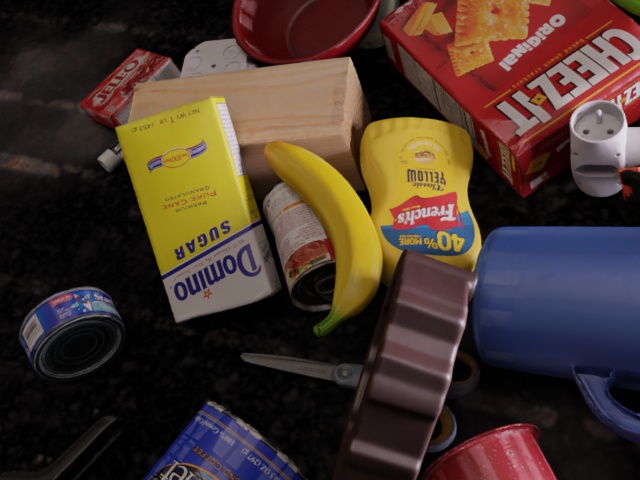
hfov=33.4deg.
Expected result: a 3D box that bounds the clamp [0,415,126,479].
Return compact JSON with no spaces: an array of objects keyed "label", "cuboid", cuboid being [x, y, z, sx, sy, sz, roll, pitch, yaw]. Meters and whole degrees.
[{"label":"clamp","cuboid":[-0.221,0.225,0.859,0.171,0.039,0.120,-28,49,3]}]

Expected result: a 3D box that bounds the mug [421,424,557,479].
[{"label":"mug","cuboid":[0.120,0.193,0.743,0.117,0.093,0.081,-43,54,27]}]

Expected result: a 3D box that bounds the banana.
[{"label":"banana","cuboid":[0.008,-0.012,0.855,0.069,0.037,0.198,-4,50,-17]}]

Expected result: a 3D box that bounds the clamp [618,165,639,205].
[{"label":"clamp","cuboid":[0.315,-0.042,0.770,0.210,0.036,0.164,-5,22,34]}]

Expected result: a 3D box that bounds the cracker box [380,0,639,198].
[{"label":"cracker box","cuboid":[0.179,-0.166,0.957,0.164,0.072,0.214,-35,55,-5]}]

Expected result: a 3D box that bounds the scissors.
[{"label":"scissors","cuboid":[0.028,0.126,0.853,0.202,0.016,0.096,-6,57,15]}]

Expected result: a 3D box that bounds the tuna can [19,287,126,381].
[{"label":"tuna can","cuboid":[-0.212,0.082,0.918,0.086,0.086,0.034,-33,56,-4]}]

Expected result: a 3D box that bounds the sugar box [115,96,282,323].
[{"label":"sugar box","cuboid":[-0.103,-0.025,0.913,0.093,0.048,0.176,-17,92,12]}]

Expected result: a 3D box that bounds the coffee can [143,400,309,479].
[{"label":"coffee can","cuboid":[-0.089,0.205,0.787,0.103,0.102,0.140,29,71,31]}]

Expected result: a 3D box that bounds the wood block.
[{"label":"wood block","cuboid":[-0.064,-0.096,0.980,0.206,0.090,0.090,-4,58,16]}]

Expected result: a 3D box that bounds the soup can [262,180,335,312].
[{"label":"soup can","cuboid":[-0.006,0.001,0.913,0.068,0.068,0.102,-22,54,3]}]

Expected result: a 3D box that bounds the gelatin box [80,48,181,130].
[{"label":"gelatin box","cuboid":[-0.192,-0.152,1.083,0.089,0.030,0.073,-47,37,-15]}]

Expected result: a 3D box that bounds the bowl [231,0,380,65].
[{"label":"bowl","cuboid":[-0.003,-0.223,1.035,0.162,0.055,0.162,-12,59,21]}]

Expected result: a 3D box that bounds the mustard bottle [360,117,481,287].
[{"label":"mustard bottle","cuboid":[0.084,-0.011,0.890,0.096,0.058,0.191,5,60,-9]}]

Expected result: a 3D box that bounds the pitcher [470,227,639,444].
[{"label":"pitcher","cuboid":[0.235,0.059,0.761,0.243,0.149,0.145,4,105,24]}]

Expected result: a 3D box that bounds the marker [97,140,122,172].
[{"label":"marker","cuboid":[-0.174,-0.116,1.073,0.020,0.020,0.121,35,74,33]}]
